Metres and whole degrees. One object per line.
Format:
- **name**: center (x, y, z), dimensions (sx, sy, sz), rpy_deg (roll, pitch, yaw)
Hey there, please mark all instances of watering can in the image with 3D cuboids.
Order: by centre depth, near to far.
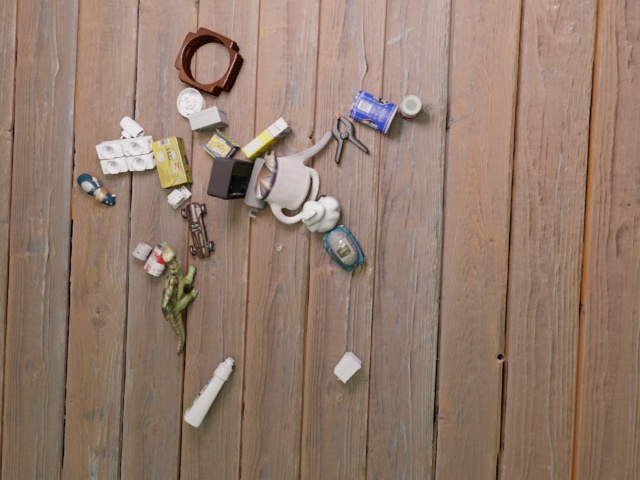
- **watering can**: center (-0.092, -0.227, 1.736), dimensions (0.223, 0.105, 0.347), rpy_deg (16, 93, -32)

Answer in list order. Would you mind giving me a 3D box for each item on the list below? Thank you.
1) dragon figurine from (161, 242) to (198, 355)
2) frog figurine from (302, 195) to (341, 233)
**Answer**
- **dragon figurine**: center (-0.501, 0.209, 1.744), dimensions (0.122, 0.242, 0.411), rpy_deg (-3, 89, 2)
- **frog figurine**: center (0.005, -0.087, 1.720), dimensions (0.137, 0.160, 0.123), rpy_deg (-42, 89, 6)
